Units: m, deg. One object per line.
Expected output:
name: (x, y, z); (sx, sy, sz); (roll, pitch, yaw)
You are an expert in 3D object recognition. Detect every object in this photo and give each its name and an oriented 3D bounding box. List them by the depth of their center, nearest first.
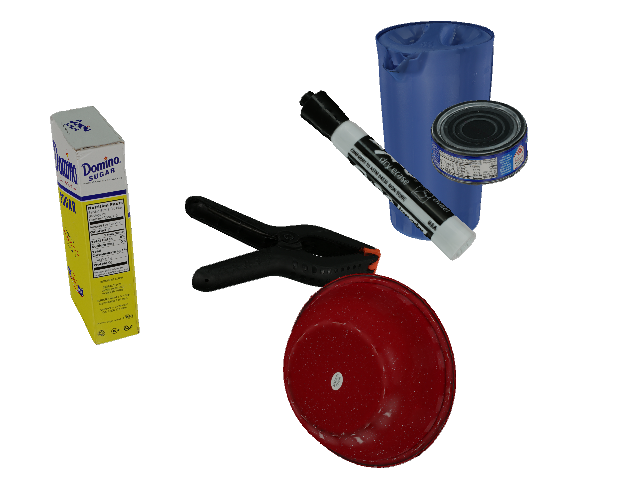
marker: (0.033, -0.037, 0.564); (0.121, 0.020, 0.020); (45, 15, 16)
bowl: (0.026, 0.109, 0.863); (0.162, 0.162, 0.055); (0, 2, 33)
sugar box: (-0.187, -0.013, 0.884); (0.048, 0.176, 0.093); (-14, 29, -22)
tuna can: (0.140, -0.088, 0.946); (0.086, 0.034, 0.086); (-5, 40, 5)
clamp: (-0.041, 0.016, 1.094); (0.210, 0.036, 0.164); (11, 29, -8)
pitcher: (0.141, -0.132, 1.253); (0.149, 0.243, 0.145); (-4, 26, -3)
